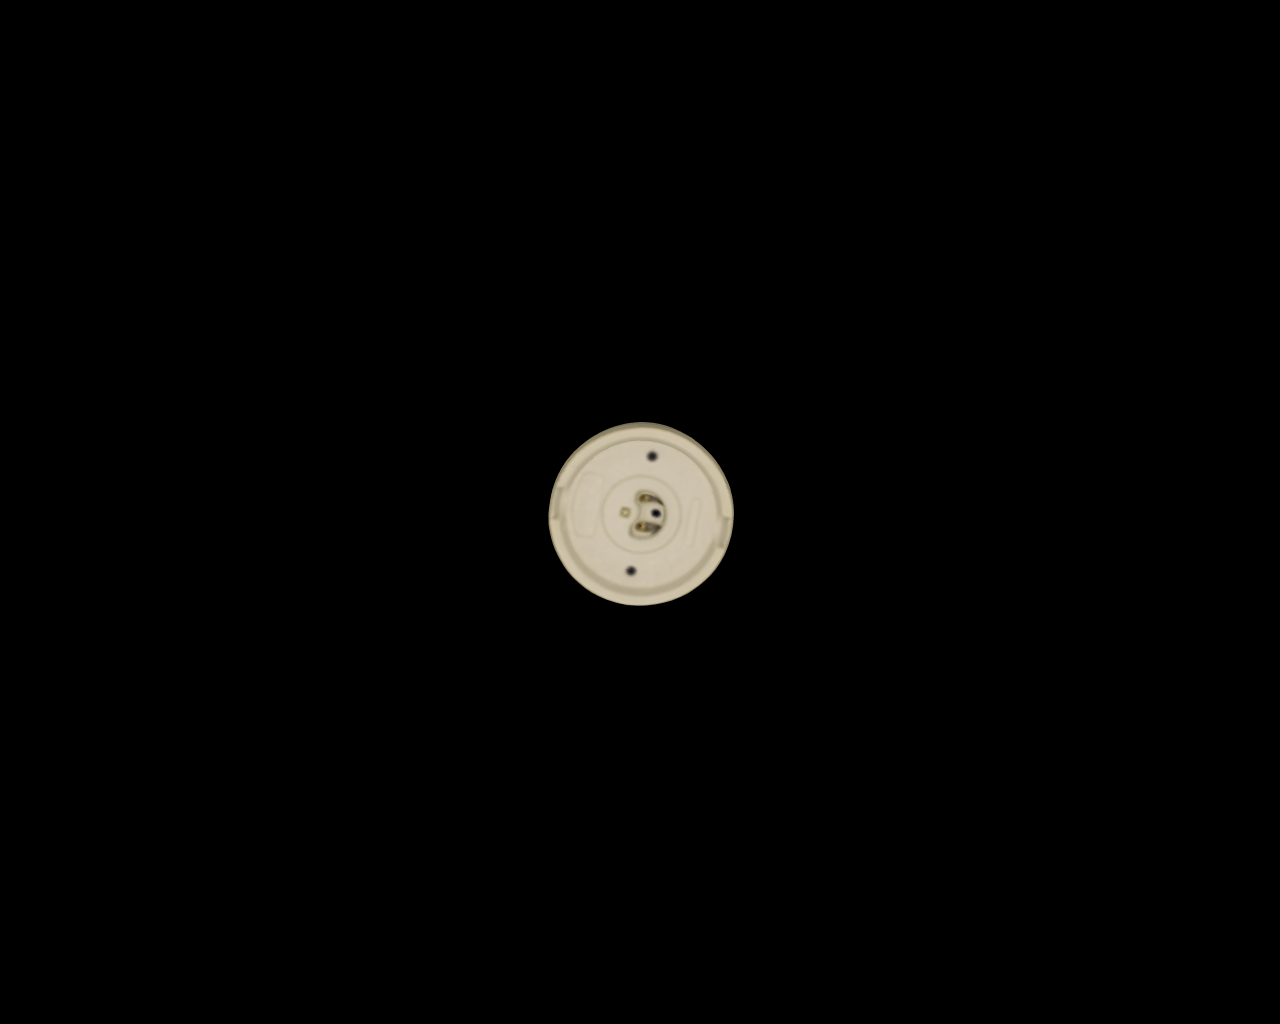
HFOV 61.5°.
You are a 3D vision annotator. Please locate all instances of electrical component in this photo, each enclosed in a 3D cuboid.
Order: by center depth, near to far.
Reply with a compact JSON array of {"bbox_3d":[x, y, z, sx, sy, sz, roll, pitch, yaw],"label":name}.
[{"bbox_3d":[0.001,-0.003,0.650,0.108,0.108,0.060,0,12,0],"label":"electrical component"}]
